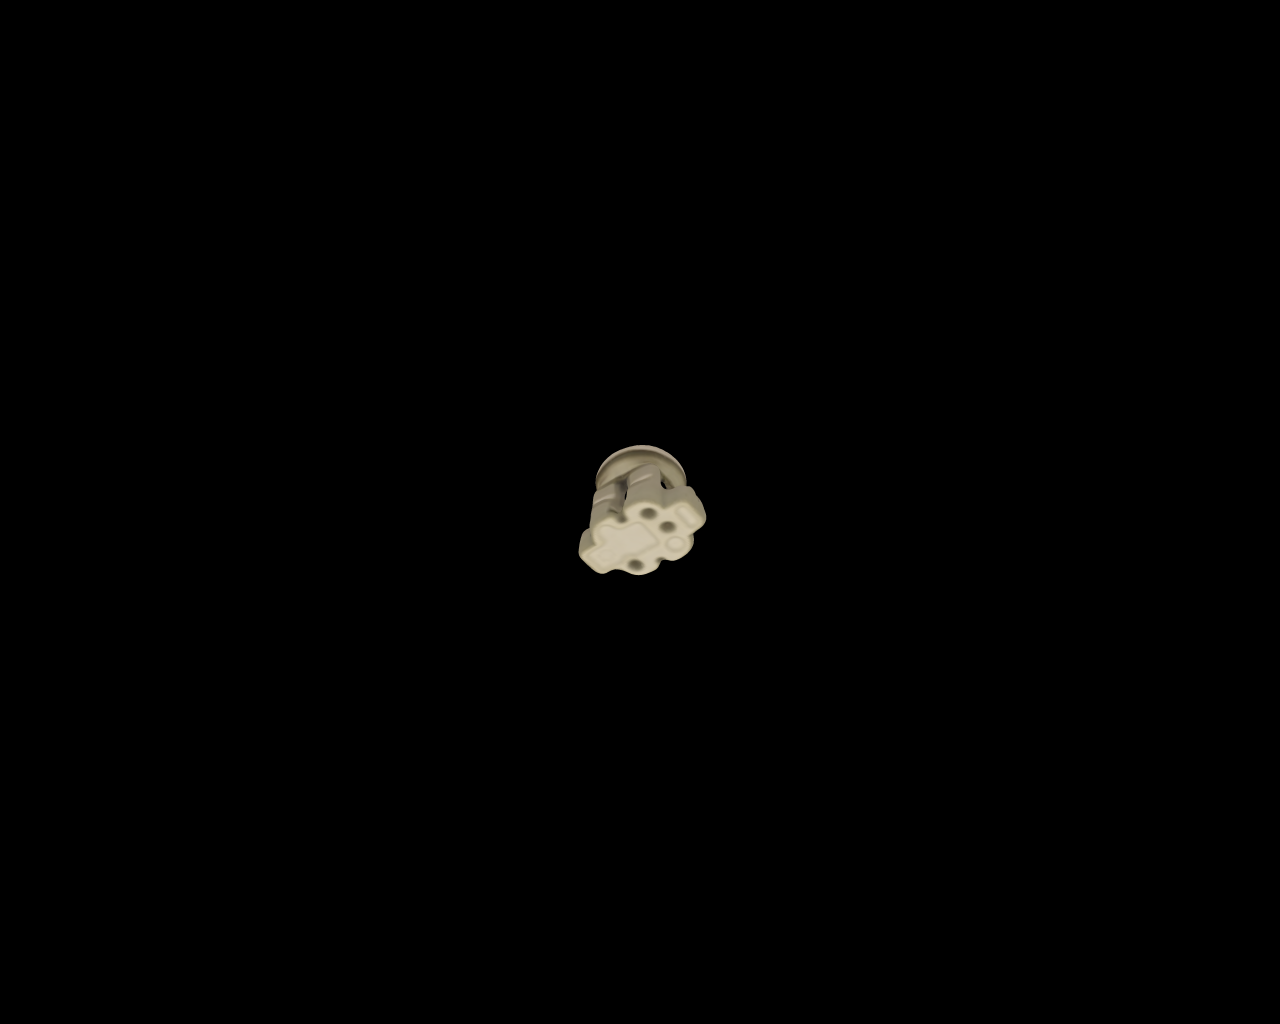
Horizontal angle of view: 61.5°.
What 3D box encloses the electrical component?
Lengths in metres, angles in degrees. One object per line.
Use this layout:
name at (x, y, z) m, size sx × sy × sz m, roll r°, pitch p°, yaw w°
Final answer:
electrical component at (0.001, -0.003, 0.650) m, size 0.078 × 0.057 × 0.058 m, roll -27°, pitch -53°, yaw 22°
